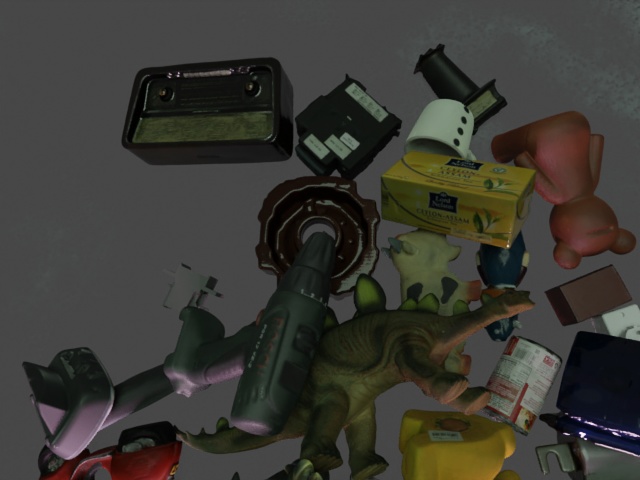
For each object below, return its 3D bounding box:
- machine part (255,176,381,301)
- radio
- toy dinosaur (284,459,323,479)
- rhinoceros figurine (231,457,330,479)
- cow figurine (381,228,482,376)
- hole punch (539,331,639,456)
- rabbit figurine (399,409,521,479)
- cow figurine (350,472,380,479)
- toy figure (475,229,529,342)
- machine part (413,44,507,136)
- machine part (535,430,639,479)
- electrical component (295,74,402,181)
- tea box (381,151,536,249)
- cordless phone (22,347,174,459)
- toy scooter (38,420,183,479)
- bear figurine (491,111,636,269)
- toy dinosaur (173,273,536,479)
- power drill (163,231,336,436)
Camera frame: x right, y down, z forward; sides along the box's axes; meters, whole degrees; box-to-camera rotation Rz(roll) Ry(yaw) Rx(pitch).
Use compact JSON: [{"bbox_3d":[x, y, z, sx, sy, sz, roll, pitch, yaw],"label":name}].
[{"bbox_3d":[-0.002,-0.002,0.730,0.179,0.056,0.179,-1,75,4],"label":"machine part"},{"bbox_3d":[-0.152,-0.177,0.755,0.230,0.073,0.131,1,76,13],"label":"radio"},{"bbox_3d":[0.060,0.397,0.519,0.131,0.192,0.404,-42,107,-18],"label":"toy dinosaur"},{"bbox_3d":[-0.075,0.311,0.631,0.190,0.112,0.073,-19,104,-15],"label":"rhinoceros figurine"},{"bbox_3d":[0.137,0.070,0.693,0.127,0.085,0.195,10,78,-1],"label":"cow figurine"},{"bbox_3d":[0.337,0.171,0.610,0.142,0.116,0.092,10,120,35],"label":"hole punch"},{"bbox_3d":[0.168,0.296,0.632,0.162,0.122,0.173,2,90,-6],"label":"rabbit figurine"},{"bbox_3d":[0.080,0.356,0.626,0.068,0.098,0.167,-27,95,-7],"label":"cow figurine"},{"bbox_3d":[0.238,0.055,0.700,0.058,0.064,0.154,10,79,-31],"label":"toy figure"},{"bbox_3d":[0.201,-0.223,0.783,0.084,0.039,0.139,-43,80,1],"label":"machine part"},{"bbox_3d":[0.379,0.241,0.636,0.243,0.079,0.079,-8,76,3],"label":"machine part"},{"bbox_3d":[0.031,-0.151,0.764,0.134,0.058,0.115,-41,76,-7],"label":"electrical component"},{"bbox_3d":[0.172,-0.056,0.679,0.170,0.068,0.098,13,36,28],"label":"tea box"},{"bbox_3d":[-0.269,0.179,0.691,0.184,0.147,0.088,-20,116,-31],"label":"cordless phone"},{"bbox_3d":[-0.253,0.303,0.659,0.184,0.075,0.135,-13,76,3],"label":"toy scooter"},{"bbox_3d":[0.324,-0.066,0.712,0.120,0.132,0.195,-19,94,-1],"label":"bear figurine"},{"bbox_3d":[0.018,0.164,0.613,0.471,0.105,0.199,-31,43,10],"label":"toy dinosaur"},{"bbox_3d":[-0.079,0.106,0.629,0.207,0.085,0.232,-10,54,34],"label":"power drill"}]
